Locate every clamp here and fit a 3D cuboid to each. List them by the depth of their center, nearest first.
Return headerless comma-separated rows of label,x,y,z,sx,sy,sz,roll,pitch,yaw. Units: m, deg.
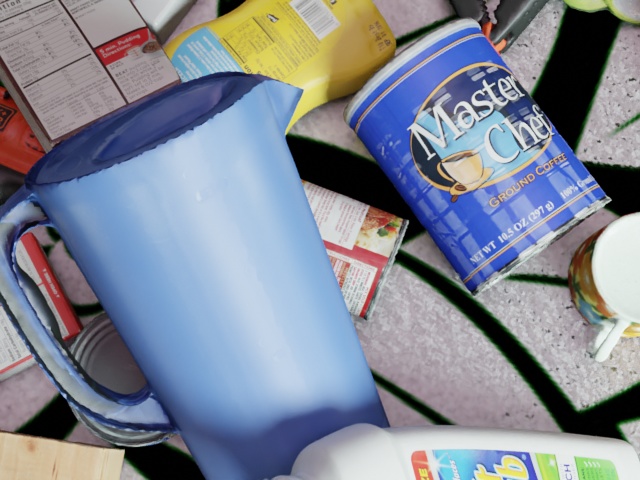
clamp,0.119,-0.229,0.723,0.165,0.036,0.210,14,86,26

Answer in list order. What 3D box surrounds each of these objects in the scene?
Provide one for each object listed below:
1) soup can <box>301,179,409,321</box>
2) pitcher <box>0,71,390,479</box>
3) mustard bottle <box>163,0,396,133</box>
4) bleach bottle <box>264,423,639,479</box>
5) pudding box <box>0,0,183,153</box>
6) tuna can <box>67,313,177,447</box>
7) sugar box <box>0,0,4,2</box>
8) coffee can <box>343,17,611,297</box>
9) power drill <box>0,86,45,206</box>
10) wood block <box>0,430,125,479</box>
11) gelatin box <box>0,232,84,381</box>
soup can,-0.004,0.001,0.664,0.102,0.068,0.068,21,78,3
pitcher,-0.058,0.043,0.583,0.149,0.144,0.243,-10,113,31
mustard bottle,-0.051,-0.101,0.689,0.191,0.058,0.096,-36,78,-9
bleach bottle,0.074,0.151,0.570,0.250,0.068,0.102,9,71,-36
pudding box,-0.143,-0.106,0.642,0.090,0.039,0.113,-29,66,-15
tuna can,-0.112,0.085,0.660,0.086,0.034,0.086,0,78,-2
sugar box,-0.191,-0.198,0.713,0.093,0.048,0.176,16,75,1
coffee can,0.095,-0.050,0.661,0.102,0.103,0.140,-34,81,-9
power drill,-0.254,-0.023,0.645,0.184,0.057,0.187,21,64,13
wood block,-0.178,0.214,0.601,0.090,0.091,0.206,9,78,0
gelatin box,-0.202,0.048,0.667,0.089,0.030,0.073,-28,80,-10
